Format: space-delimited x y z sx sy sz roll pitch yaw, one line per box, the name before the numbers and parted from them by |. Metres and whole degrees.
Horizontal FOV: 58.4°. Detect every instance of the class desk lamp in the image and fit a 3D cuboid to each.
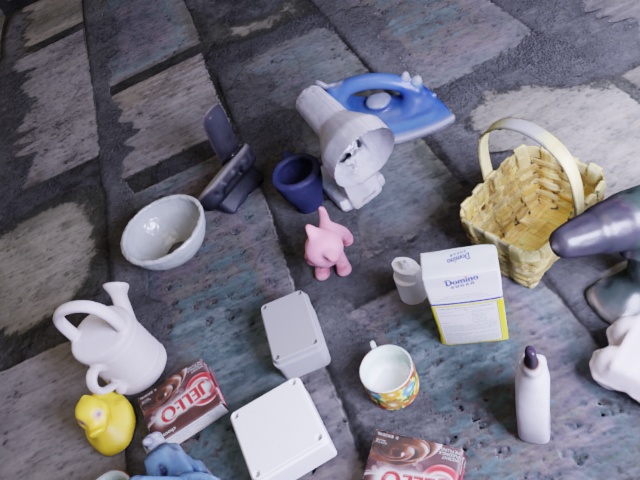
desk lamp | 0.038 -0.150 0.975 0.118 0.214 0.202 -35 47 -9

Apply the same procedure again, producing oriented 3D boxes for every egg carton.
egg carton | 0.403 0.153 0.668 0.149 0.070 0.107 24 63 36

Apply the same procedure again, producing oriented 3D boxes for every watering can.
watering can | -0.328 0.145 0.879 0.101 0.194 0.172 -26 46 -1

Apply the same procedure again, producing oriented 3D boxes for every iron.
iron | 0.119 -0.264 1.092 0.257 0.142 0.118 -6 49 17

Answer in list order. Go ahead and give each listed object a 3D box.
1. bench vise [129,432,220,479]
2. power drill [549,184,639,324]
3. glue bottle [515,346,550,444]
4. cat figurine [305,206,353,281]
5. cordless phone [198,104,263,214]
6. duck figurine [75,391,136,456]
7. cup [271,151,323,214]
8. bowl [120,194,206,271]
bench vise | -0.181 0.308 0.662 0.206 0.220 0.122 23 63 35
power drill | 0.384 0.014 0.700 0.229 0.209 0.075 -28 46 -3
glue bottle | 0.241 0.165 0.650 0.037 0.173 0.078 0 51 22
cat figurine | 0.008 0.003 0.921 0.067 0.118 0.127 -10 48 13
cordless phone | -0.199 -0.153 1.092 0.093 0.185 0.148 12 57 30
duck figurine | -0.329 0.261 0.854 0.077 0.086 0.104 -29 47 -4
cup | -0.036 -0.103 1.046 0.091 0.095 0.117 -27 46 -2
bowl | -0.279 -0.002 1.069 0.167 0.075 0.167 -11 48 13
